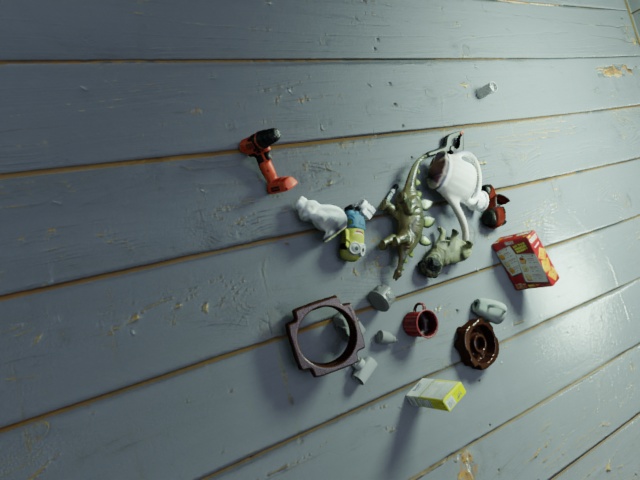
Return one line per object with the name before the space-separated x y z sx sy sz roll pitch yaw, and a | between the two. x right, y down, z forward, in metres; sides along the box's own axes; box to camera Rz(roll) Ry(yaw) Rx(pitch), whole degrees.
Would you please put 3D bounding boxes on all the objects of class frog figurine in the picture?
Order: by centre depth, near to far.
frog figurine | 0.005 -0.080 1.580 0.121 0.159 0.139 -36 -1 26

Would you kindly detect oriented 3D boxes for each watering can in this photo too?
watering can | 0.490 -0.183 1.868 0.223 0.353 0.103 22 -21 -20
